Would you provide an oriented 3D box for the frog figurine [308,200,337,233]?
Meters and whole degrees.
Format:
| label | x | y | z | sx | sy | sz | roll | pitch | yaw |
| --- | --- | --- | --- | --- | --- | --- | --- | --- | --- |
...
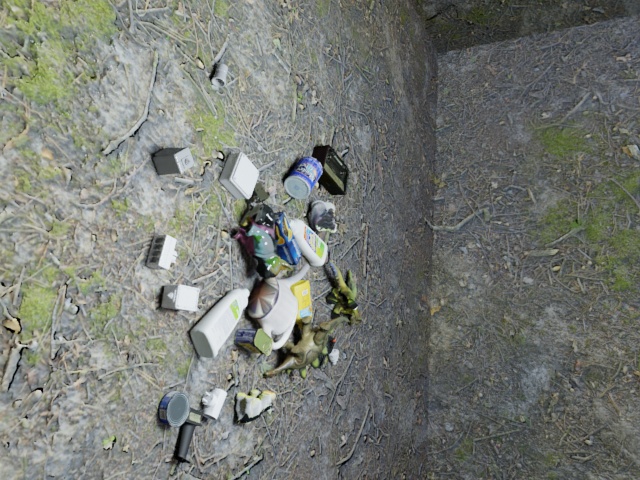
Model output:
| label | x | y | z | sx | sy | sz | roll | pitch | yaw |
| --- | --- | --- | --- | --- | --- | --- | --- | --- | --- |
| frog figurine | 0.006 | -0.105 | 2.084 | 0.135 | 0.122 | 0.162 | 58 | 4 | -31 |

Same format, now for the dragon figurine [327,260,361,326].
| label | x | y | z | sx | sy | sz | roll | pitch | yaw |
| --- | --- | --- | --- | --- | --- | --- | --- | --- | --- |
| dragon figurine | 0.111 | 0.218 | 2.251 | 0.247 | 0.122 | 0.404 | -71 | 150 | -65 |

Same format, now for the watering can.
| label | x | y | z | sx | sy | sz | roll | pitch | yaw |
| --- | --- | --- | --- | --- | --- | --- | --- | --- | --- |
| watering can | -0.135 | 0.192 | 1.755 | 0.220 | 0.104 | 0.355 | 52 | 46 | -46 |
